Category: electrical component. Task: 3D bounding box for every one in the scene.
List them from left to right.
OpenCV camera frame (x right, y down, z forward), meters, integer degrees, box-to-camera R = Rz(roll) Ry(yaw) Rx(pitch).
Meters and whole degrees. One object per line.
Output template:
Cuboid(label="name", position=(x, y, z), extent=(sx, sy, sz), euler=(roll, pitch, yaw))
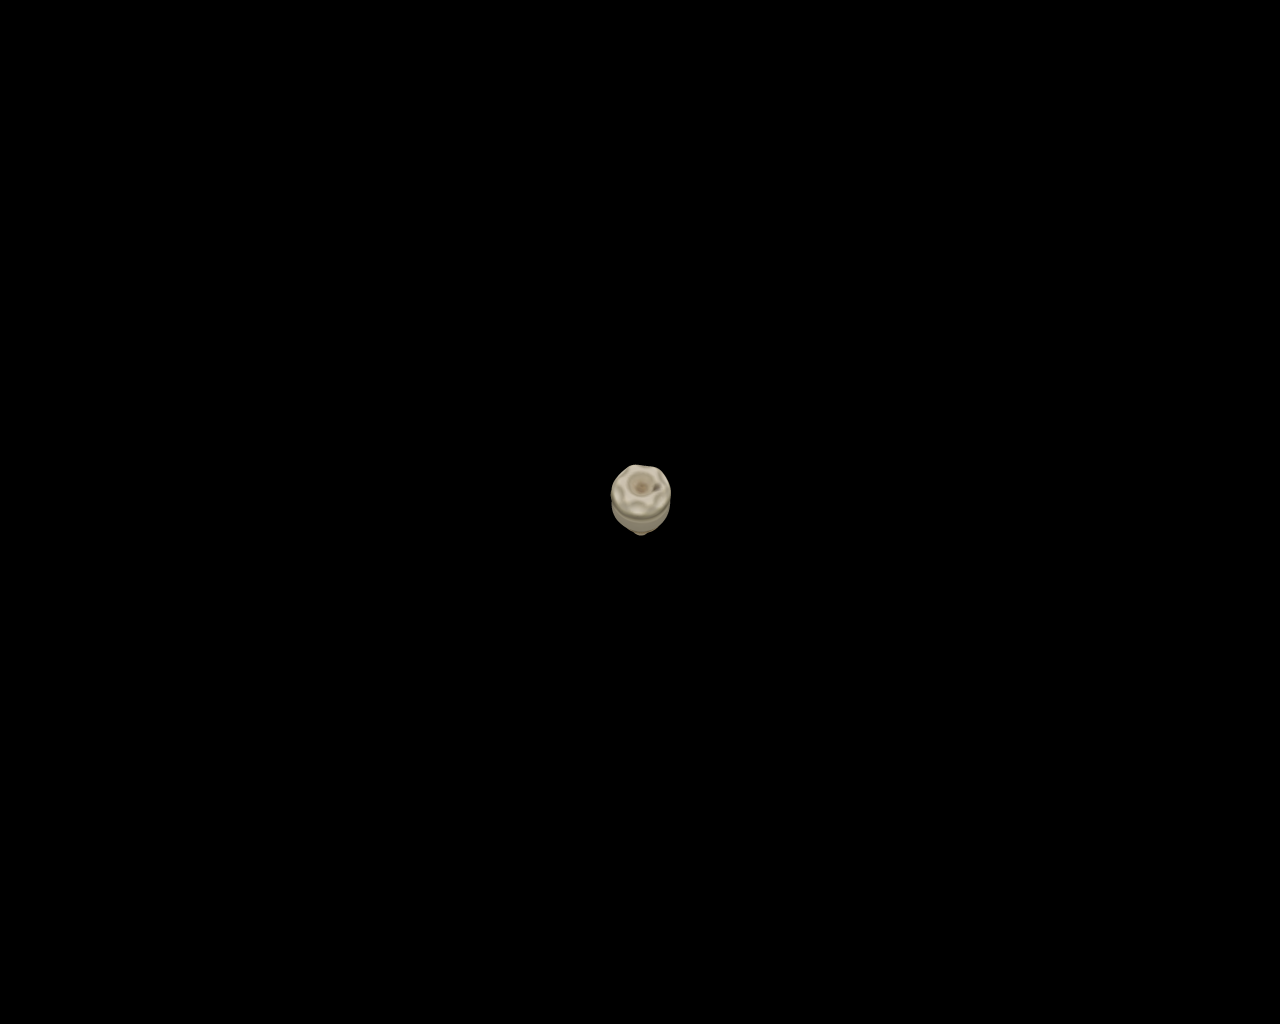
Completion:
Cuboid(label="electrical component", position=(0.001, -0.003, 0.650), extent=(0.035, 0.035, 0.061), euler=(0, -28, 0))
